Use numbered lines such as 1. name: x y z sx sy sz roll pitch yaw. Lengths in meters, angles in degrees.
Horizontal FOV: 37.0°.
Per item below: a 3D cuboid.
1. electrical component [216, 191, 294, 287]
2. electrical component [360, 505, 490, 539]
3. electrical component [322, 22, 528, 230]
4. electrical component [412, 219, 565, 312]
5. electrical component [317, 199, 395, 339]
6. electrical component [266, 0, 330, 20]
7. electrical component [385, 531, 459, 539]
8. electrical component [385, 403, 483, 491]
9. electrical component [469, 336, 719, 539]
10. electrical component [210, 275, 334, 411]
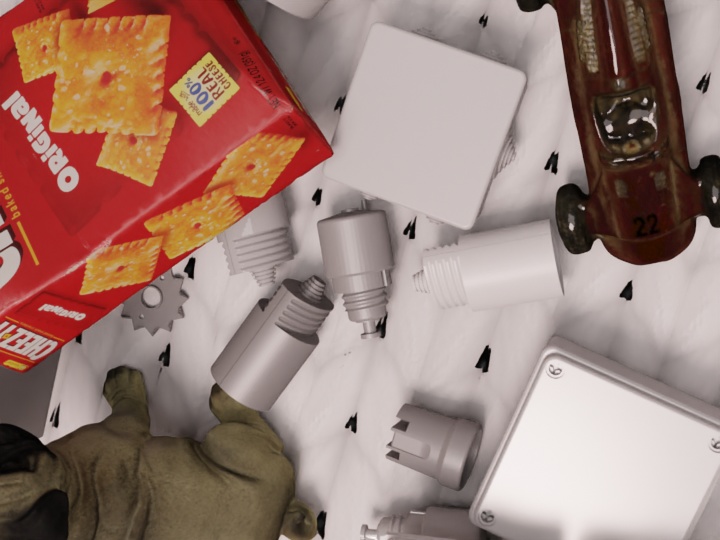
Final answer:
1. electrical component: -0.064 -0.030 0.623 0.043 0.043 0.081 -13 93 14
2. electrical component: 0.039 0.156 0.620 0.078 0.040 0.040 3 96 13
3. electrical component: 0.038 -0.079 0.592 0.100 0.048 0.099 21 100 10
4. electrical component: 0.069 0.000 0.595 0.081 0.043 0.043 -10 93 14
5. electrical component: 0.000 0.000 0.613 0.040 0.040 0.078 -9 94 14
6. electrical component: -0.046 -0.183 0.578 0.099 0.099 0.064 40 109 6
7. electrical component: 0.098 0.203 0.539 0.186 0.060 0.105 5 99 8
8. electrical component: 0.042 0.100 0.615 0.046 0.040 0.040 18 100 17
9. electrical component: 0.131 0.107 0.586 0.109 0.056 0.108 24 101 10
10. electrical component: -0.047 0.037 0.626 0.043 0.043 0.081 38 103 7
